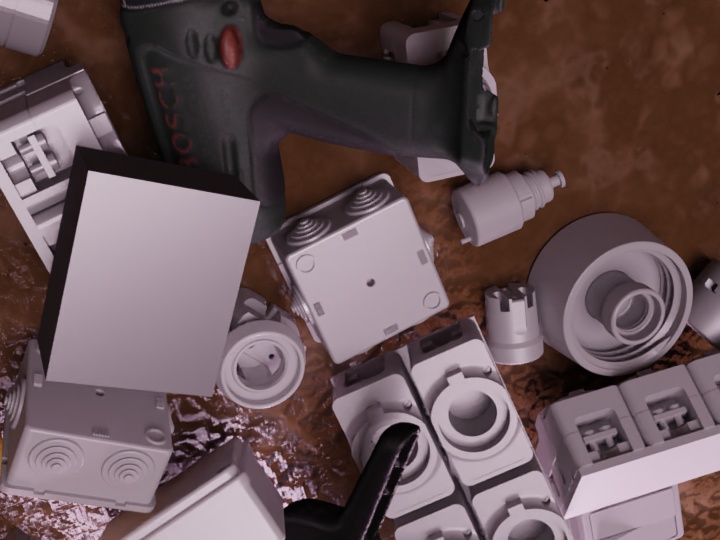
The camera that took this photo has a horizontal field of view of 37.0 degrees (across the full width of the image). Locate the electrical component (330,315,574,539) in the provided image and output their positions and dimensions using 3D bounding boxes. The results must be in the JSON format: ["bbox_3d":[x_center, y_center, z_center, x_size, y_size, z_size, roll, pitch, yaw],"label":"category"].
[{"bbox_3d":[0.066,0.140,0.712,0.105,0.060,0.186,-24,102,5],"label":"electrical component"}]

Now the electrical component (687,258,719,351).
[{"bbox_3d":[0.259,0.027,0.773,0.055,0.055,0.047,38,99,-27],"label":"electrical component"}]

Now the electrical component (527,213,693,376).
[{"bbox_3d":[0.176,0.021,0.738,0.108,0.060,0.108,-7,113,-16],"label":"electrical component"}]

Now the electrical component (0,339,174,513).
[{"bbox_3d":[-0.160,0.089,0.632,0.100,0.099,0.048,14,118,-23],"label":"electrical component"}]

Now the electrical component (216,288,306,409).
[{"bbox_3d":[-0.067,0.051,0.670,0.078,0.057,0.058,34,97,-27],"label":"electrical component"}]

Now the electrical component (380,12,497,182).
[{"bbox_3d":[0.048,-0.104,0.649,0.050,0.055,0.089,-13,114,-13],"label":"electrical component"}]

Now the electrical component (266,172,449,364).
[{"bbox_3d":[0.000,0.000,0.678,0.100,0.048,0.099,-27,116,-7],"label":"electrical component"}]

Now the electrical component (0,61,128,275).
[{"bbox_3d":[-0.147,-0.031,0.593,0.062,0.089,0.150,-26,117,-7],"label":"electrical component"}]

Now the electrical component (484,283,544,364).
[{"bbox_3d":[0.104,0.036,0.733,0.040,0.040,0.046,-11,108,-14],"label":"electrical component"}]

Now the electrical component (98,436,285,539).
[{"bbox_3d":[-0.105,0.162,0.669,0.109,0.109,0.056,-34,94,-4],"label":"electrical component"}]

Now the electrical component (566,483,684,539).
[{"bbox_3d":[0.200,0.176,0.808,0.096,0.061,0.061,-19,115,-11],"label":"electrical component"}]

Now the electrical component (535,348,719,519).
[{"bbox_3d":[0.205,0.110,0.750,0.150,0.061,0.089,-15,150,-8],"label":"electrical component"}]

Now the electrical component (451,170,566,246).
[{"bbox_3d":[0.096,-0.045,0.697,0.078,0.040,0.040,-23,116,-9],"label":"electrical component"}]

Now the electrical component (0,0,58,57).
[{"bbox_3d":[-0.181,-0.184,0.542,0.074,0.052,0.138,14,106,-22],"label":"electrical component"}]
